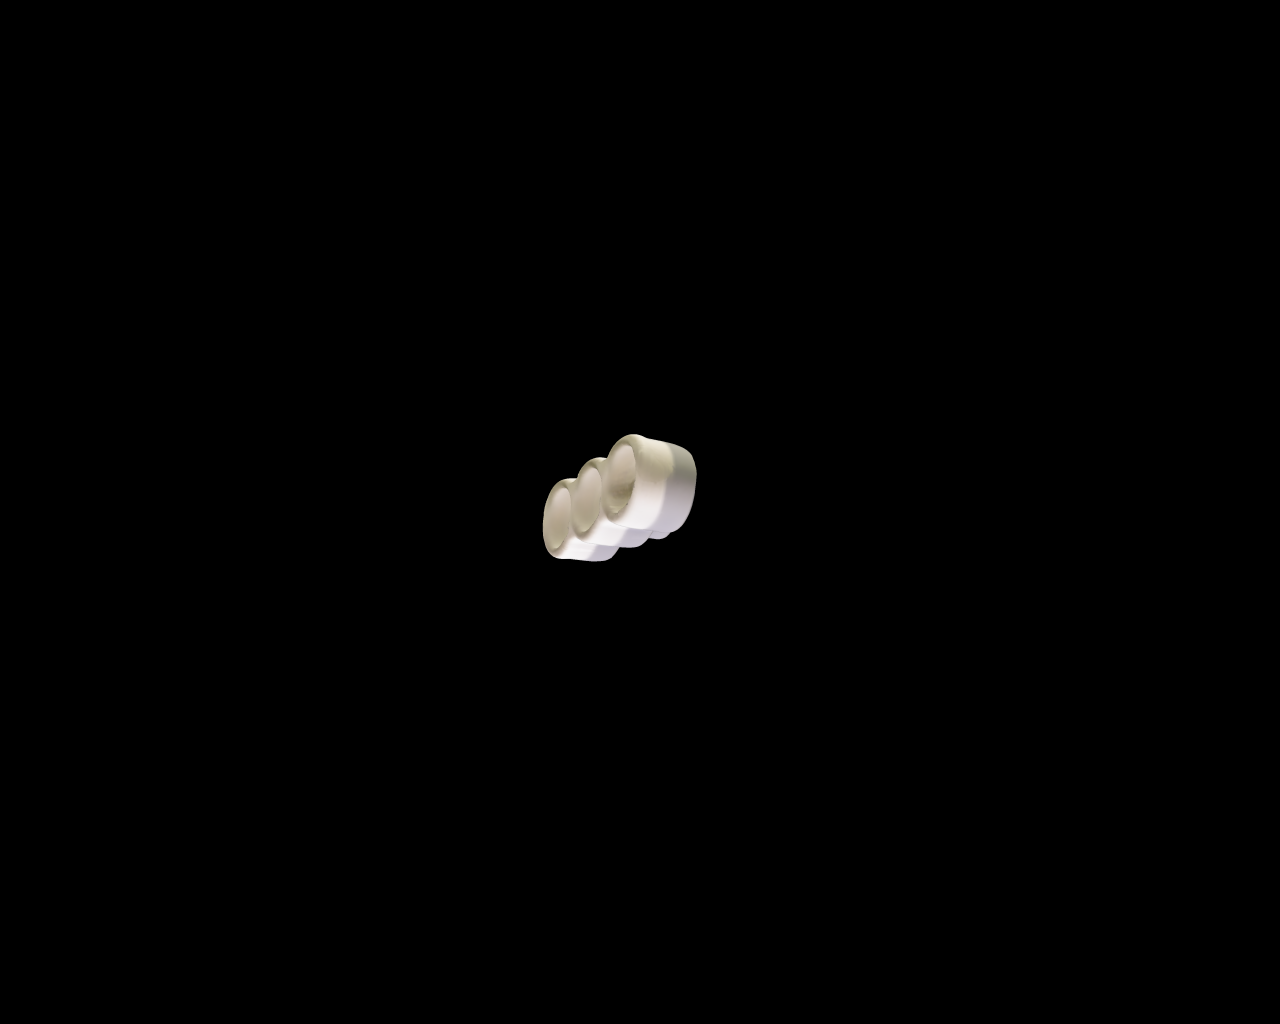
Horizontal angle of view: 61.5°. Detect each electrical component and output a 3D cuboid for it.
[{"bbox_3d":[0.001,-0.003,0.650,0.074,0.052,0.138,8,-18,-27],"label":"electrical component"}]
